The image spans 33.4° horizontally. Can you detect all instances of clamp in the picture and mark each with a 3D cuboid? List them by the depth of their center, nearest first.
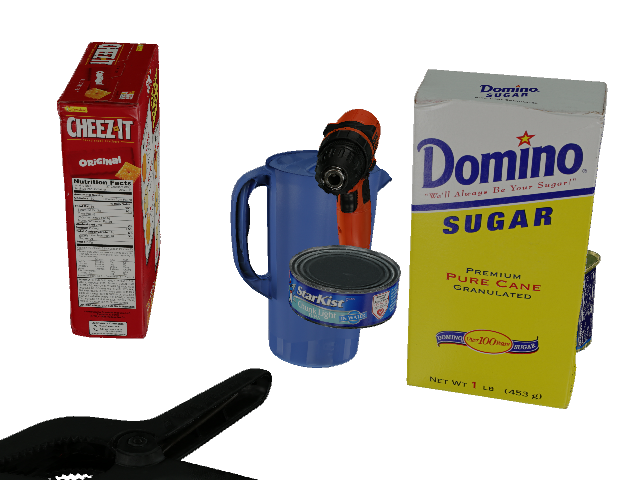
[{"bbox_3d":[-0.097,0.119,0.584,0.209,0.036,0.165,-1,21,-14],"label":"clamp"}]

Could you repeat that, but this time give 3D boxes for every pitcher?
[{"bbox_3d":[-0.013,0.021,1.247,0.149,0.243,0.144,11,19,24],"label":"pitcher"}]

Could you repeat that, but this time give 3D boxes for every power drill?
[{"bbox_3d":[0.029,-0.022,1.040,0.057,0.188,0.184,4,21,10],"label":"power drill"}]

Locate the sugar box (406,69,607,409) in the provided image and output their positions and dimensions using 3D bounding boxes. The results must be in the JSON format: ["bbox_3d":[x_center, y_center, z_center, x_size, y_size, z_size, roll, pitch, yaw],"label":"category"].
[{"bbox_3d":[0.094,0.002,0.562,0.093,0.176,0.048,6,33,14],"label":"sugar box"}]

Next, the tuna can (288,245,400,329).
[{"bbox_3d":[0.018,0.035,0.820,0.086,0.034,0.086,3,22,-2],"label":"tuna can"}]

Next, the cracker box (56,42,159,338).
[{"bbox_3d":[-0.180,-0.046,0.928,0.072,0.214,0.164,1,27,-4],"label":"cracker box"}]

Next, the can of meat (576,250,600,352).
[{"bbox_3d":[0.198,0.049,0.967,0.102,0.084,0.057,13,26,36],"label":"can of meat"}]
